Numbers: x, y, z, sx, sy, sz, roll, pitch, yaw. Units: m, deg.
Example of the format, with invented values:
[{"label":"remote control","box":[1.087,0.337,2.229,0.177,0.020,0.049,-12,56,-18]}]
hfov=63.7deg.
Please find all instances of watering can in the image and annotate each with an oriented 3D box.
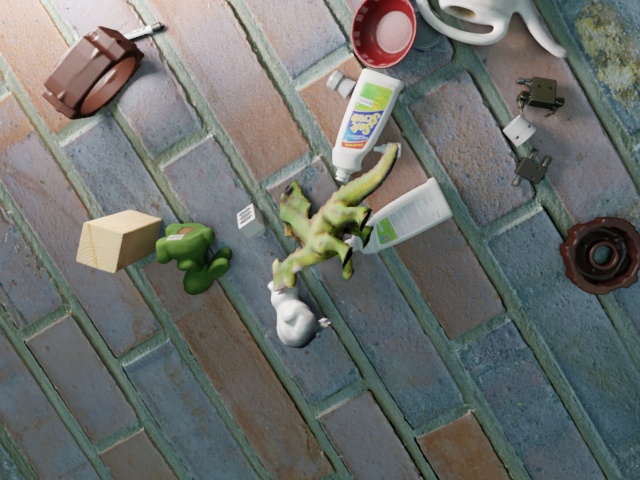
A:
[{"label":"watering can","box":[0.378,-0.515,1.081,0.347,0.105,0.223,14,98,-3]}]

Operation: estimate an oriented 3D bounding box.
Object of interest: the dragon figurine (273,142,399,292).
[{"label":"dragon figurine","box":[0.004,-0.058,1.156,0.244,0.122,0.408,25,96,25]}]

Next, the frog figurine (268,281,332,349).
[{"label":"frog figurine","box":[-0.071,0.169,1.199,0.159,0.137,0.123,42,80,-4]}]
